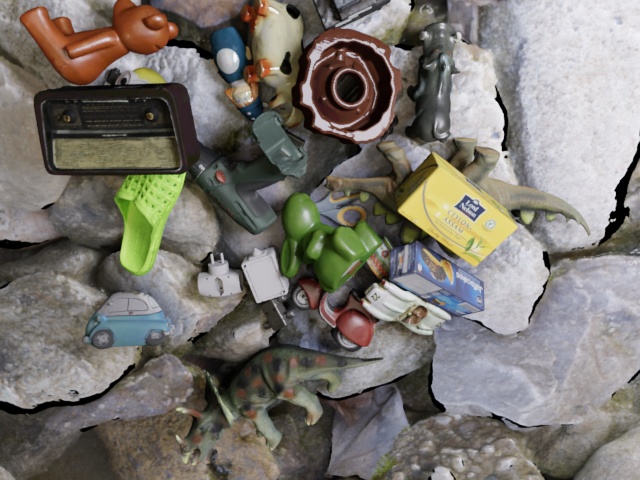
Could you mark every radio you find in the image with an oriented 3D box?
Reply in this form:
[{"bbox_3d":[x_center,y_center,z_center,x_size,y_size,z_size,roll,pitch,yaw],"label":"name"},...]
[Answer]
[{"bbox_3d":[-0.311,-0.171,0.829,0.230,0.073,0.131,0,112,5],"label":"radio"}]

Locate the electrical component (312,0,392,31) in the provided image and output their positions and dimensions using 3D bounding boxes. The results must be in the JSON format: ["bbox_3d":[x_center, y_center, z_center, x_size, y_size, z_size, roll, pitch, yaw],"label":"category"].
[{"bbox_3d":[0.049,-0.367,0.820,0.115,0.134,0.058,-24,103,7],"label":"electrical component"}]

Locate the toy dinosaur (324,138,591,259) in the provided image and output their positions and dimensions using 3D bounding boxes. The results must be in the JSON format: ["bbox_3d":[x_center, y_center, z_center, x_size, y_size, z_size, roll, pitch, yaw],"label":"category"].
[{"bbox_3d":[0.241,-0.073,0.927,0.472,0.105,0.198,2,116,4],"label":"toy dinosaur"}]

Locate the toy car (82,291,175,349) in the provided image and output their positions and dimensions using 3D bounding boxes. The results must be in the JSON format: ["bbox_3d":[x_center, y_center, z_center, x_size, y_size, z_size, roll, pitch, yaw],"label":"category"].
[{"bbox_3d":[-0.357,0.146,1.003,0.162,0.109,0.103,-3,89,-7],"label":"toy car"}]

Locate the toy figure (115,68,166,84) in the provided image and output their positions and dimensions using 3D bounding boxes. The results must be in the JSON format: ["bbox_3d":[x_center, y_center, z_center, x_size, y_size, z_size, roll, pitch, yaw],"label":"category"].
[{"bbox_3d":[-0.322,-0.206,0.905,0.082,0.089,0.180,29,114,-12],"label":"toy figure"}]

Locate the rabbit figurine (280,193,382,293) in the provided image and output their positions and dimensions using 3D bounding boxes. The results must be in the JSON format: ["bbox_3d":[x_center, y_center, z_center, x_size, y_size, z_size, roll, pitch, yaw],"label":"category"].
[{"bbox_3d":[-0.002,-0.003,0.938,0.170,0.121,0.159,46,128,14],"label":"rabbit figurine"}]

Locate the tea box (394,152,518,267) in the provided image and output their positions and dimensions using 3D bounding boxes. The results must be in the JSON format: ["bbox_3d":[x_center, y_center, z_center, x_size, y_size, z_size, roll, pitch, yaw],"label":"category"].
[{"bbox_3d":[0.212,-0.047,0.847,0.169,0.068,0.098,33,116,-16],"label":"tea box"}]

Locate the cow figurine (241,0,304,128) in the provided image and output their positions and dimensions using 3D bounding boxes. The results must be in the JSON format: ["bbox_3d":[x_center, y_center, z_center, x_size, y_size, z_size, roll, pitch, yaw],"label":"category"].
[{"bbox_3d":[-0.055,-0.280,0.868,0.127,0.086,0.194,-7,95,-31],"label":"cow figurine"}]

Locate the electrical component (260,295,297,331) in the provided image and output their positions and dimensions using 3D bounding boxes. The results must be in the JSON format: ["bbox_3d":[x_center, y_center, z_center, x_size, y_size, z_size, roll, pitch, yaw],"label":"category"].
[{"bbox_3d":[-0.085,0.138,1.020,0.094,0.021,0.063,-32,87,42],"label":"electrical component"}]

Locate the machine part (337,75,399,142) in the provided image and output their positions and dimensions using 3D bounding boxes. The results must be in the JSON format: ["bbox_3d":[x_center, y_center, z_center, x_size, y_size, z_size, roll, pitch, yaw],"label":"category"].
[{"bbox_3d":[0.077,-0.232,0.911,0.084,0.039,0.139,-44,100,7],"label":"machine part"}]

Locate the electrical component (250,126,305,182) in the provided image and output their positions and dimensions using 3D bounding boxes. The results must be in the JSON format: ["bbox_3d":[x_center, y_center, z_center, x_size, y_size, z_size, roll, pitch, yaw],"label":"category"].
[{"bbox_3d":[-0.071,-0.160,0.931,0.078,0.045,0.102,33,105,-7],"label":"electrical component"}]

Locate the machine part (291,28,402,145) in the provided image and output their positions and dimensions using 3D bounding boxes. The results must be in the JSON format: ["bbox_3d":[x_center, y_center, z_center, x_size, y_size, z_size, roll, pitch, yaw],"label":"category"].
[{"bbox_3d":[0.041,-0.236,0.838,0.179,0.056,0.179,-4,100,-21],"label":"machine part"}]

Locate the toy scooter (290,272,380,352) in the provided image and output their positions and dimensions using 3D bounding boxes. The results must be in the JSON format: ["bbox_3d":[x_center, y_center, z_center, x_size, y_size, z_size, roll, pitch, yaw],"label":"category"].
[{"bbox_3d":[0.047,0.113,0.999,0.184,0.075,0.135,41,103,-6],"label":"toy scooter"}]

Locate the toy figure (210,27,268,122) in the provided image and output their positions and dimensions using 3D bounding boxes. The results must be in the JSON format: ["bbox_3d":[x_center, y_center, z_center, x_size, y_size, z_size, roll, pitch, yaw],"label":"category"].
[{"bbox_3d":[-0.137,-0.270,0.895,0.064,0.058,0.154,-3,114,42],"label":"toy figure"}]

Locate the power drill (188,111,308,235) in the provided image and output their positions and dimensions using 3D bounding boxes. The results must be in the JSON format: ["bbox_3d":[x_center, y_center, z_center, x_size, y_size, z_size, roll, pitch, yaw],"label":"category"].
[{"bbox_3d":[-0.133,-0.126,0.888,0.207,0.086,0.232,-30,102,38],"label":"power drill"}]

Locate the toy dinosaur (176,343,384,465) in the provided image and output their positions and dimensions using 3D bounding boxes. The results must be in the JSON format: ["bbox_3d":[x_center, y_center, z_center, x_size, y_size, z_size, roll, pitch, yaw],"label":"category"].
[{"bbox_3d":[-0.093,0.275,1.034,0.405,0.131,0.192,-38,103,5],"label":"toy dinosaur"}]

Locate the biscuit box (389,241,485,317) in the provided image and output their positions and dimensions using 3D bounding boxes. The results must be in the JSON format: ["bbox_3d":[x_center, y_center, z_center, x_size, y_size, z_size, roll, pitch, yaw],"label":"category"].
[{"bbox_3d":[0.209,0.072,0.942,0.202,0.063,0.059,28,146,-34],"label":"biscuit box"}]

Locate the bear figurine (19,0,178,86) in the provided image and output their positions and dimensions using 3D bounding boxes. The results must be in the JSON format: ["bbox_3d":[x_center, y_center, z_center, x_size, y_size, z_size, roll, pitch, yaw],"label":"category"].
[{"bbox_3d":[-0.337,-0.332,0.847,0.196,0.120,0.131,-29,101,8],"label":"bear figurine"}]

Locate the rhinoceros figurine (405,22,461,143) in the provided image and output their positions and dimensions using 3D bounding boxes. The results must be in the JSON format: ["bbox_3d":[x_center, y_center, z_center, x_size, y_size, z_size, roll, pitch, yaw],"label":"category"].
[{"bbox_3d":[0.181,-0.249,0.863,0.073,0.112,0.190,5,87,4],"label":"rhinoceros figurine"}]

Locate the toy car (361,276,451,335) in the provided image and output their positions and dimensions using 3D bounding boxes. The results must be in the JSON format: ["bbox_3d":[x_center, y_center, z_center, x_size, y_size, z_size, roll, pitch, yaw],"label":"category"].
[{"bbox_3d":[0.157,0.121,0.972,0.201,0.056,0.073,25,120,-38],"label":"toy car"}]
